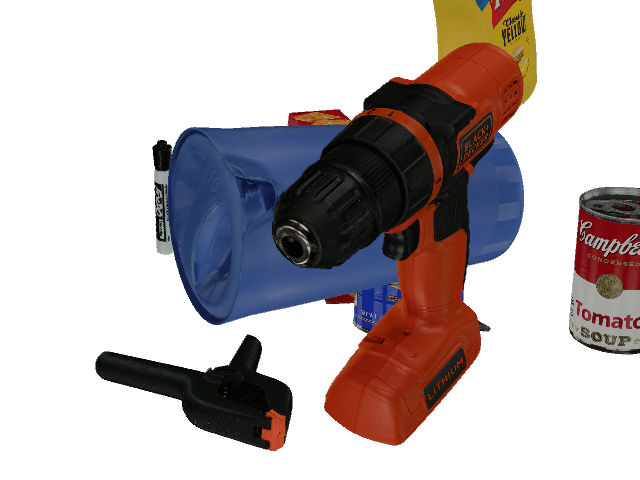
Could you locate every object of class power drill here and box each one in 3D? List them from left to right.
[{"bbox_3d":[0.040,0.012,0.537,0.057,0.188,0.184,25,43,27],"label":"power drill"}]

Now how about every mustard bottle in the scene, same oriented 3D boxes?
[{"bbox_3d":[0.117,-0.187,0.769,0.058,0.191,0.096,18,40,38],"label":"mustard bottle"}]

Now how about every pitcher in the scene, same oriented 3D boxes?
[{"bbox_3d":[0.016,-0.021,0.774,0.242,0.145,0.149,-8,35,-27],"label":"pitcher"}]

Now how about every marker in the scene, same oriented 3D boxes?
[{"bbox_3d":[-0.156,-0.043,1.062,0.020,0.121,0.020,1,29,-1],"label":"marker"}]

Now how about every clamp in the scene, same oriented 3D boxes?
[{"bbox_3d":[-0.079,0.127,0.933,0.164,0.036,0.210,-8,17,-37],"label":"clamp"}]

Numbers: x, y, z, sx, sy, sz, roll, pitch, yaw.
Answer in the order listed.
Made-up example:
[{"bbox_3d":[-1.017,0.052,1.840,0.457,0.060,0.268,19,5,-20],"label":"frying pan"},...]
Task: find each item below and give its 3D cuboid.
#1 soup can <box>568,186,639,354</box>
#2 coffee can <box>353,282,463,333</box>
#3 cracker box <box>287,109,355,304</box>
[{"bbox_3d":[0.212,0.020,0.753,0.068,0.102,0.068,0,22,0],"label":"soup can"},{"bbox_3d":[0.082,0.009,0.975,0.103,0.140,0.103,1,11,0],"label":"coffee can"},{"bbox_3d":[0.013,-0.044,1.172,0.072,0.164,0.214,-5,19,-8],"label":"cracker box"}]
